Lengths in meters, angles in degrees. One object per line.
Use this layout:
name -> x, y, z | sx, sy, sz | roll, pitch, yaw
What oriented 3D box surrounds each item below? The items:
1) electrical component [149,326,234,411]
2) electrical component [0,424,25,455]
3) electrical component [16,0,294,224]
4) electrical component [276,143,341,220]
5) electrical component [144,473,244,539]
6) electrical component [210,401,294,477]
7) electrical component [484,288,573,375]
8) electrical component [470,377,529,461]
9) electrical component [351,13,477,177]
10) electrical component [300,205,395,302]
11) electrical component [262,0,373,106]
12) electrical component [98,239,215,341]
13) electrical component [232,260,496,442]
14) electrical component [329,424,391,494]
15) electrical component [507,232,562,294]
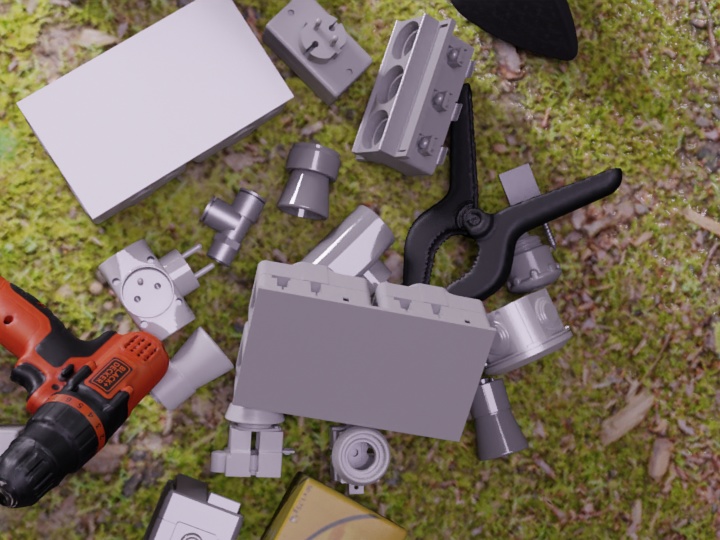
electrical component -> -0.140, 0.082, 0.867 | 0.065, 0.044, 0.044 | -40, 93, -7
electrical component -> -0.256, 0.143, 0.816 | 0.076, 0.083, 0.047 | 3, 85, -11
electrical component -> -0.163, -0.130, 0.869 | 0.186, 0.060, 0.105 | -33, 92, -12
electrical component -> -0.042, -0.074, 0.896 | 0.045, 0.045, 0.055 | 14, 82, -10
electrical component -> -0.128, 0.197, 0.830 | 0.062, 0.096, 0.061 | 23, 81, -8
electrical component -> -0.086, 0.136, 0.870 | 0.066, 0.048, 0.055 | 4, 92, -11
electrical component -> 0.133, 0.053, 0.904 | 0.080, 0.080, 0.051 | -23, 84, -12
electrical component -> 0.113, 0.124, 0.913 | 0.044, 0.044, 0.065 | -15, 84, -12
electrical component -> 0.048, -0.145, 0.909 | 0.063, 0.079, 0.121 | 23, 81, -31
electrical component -> 0.000, 0.000, 0.899 | 0.077, 0.043, 0.079 | -44, 95, -11
electrical component -> -0.033, -0.188, 0.892 | 0.083, 0.076, 0.047 | 45, 79, -5
electrical component -> -0.156, 0.009, 0.867 | 0.079, 0.044, 0.077 | -34, 92, -12
electrical component -> 0.001, 0.063, 0.861 | 0.186, 0.060, 0.105 | 11, 115, -9
electrical component -> -0.002, 0.151, 0.880 | 0.048, 0.055, 0.066 | -1, 85, -11
electrical component -> 0.143, -0.013, 0.929 | 0.048, 0.048, 0.062 | -19, 82, -12
